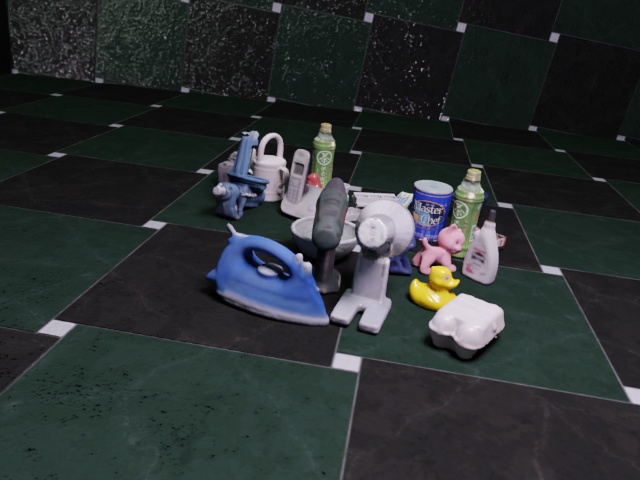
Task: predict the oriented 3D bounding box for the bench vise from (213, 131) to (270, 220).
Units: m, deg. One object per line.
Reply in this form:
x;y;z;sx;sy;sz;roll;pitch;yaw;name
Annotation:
-0.203;-0.174;1.536;0.121;0.220;0.207;9;23;7;bench vise

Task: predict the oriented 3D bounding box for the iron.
-0.089;0.063;1.103;0.257;0.141;0.119;17;25;24;iron

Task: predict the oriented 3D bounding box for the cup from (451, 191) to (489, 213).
0.427;-0.097;1.675;0.118;0.095;0.091;0;23;-13;cup

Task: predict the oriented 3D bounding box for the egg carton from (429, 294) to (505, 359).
0.274;0.158;1.062;0.107;0.069;0.151;21;27;32;egg carton

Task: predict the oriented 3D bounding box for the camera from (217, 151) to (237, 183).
-0.229;-0.216;1.784;0.136;0.101;0.143;14;24;18;camera

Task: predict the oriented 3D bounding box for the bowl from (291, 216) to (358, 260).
0.012;0.005;1.353;0.167;0.075;0.167;5;23;-2;bowl

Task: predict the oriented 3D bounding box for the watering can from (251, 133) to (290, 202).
-0.156;-0.222;1.695;0.172;0.194;0.101;14;24;18;watering can

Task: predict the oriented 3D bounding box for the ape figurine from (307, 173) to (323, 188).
-0.022;-0.155;1.704;0.076;0.092;0.078;7;23;2;ape figurine

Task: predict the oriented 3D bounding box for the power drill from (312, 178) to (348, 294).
0.016;-0.005;1.203;0.075;0.208;0.229;7;23;2;power drill

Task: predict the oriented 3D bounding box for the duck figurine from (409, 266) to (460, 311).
0.239;0.094;1.185;0.104;0.086;0.078;14;24;19;duck figurine

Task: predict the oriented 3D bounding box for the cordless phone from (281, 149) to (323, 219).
-0.028;-0.146;1.559;0.147;0.185;0.094;17;25;25;cordless phone

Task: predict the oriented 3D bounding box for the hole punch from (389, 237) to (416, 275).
0.167;0.023;1.329;0.101;0.091;0.108;5;23;-3;hole punch

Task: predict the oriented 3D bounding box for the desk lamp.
0.107;0.039;1.117;0.117;0.213;0.203;12;23;14;desk lamp

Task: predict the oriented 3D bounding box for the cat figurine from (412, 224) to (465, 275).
0.288;0.013;1.348;0.128;0.118;0.067;-5;25;-25;cat figurine

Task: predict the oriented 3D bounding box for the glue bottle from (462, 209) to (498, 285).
0.374;0.012;1.302;0.077;0.173;0.037;25;30;39;glue bottle
